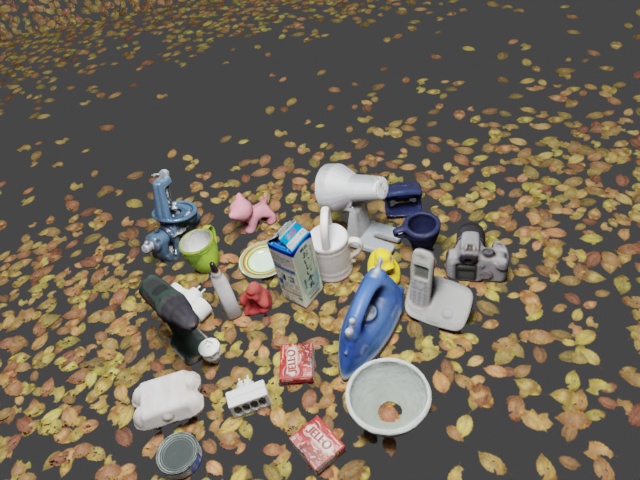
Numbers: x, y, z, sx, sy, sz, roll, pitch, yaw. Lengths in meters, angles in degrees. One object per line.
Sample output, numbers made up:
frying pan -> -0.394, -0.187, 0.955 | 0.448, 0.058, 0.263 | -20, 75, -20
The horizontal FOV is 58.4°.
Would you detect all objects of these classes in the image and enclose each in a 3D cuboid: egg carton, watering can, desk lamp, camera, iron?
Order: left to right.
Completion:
egg carton -> -0.318, 0.339, 1.203 | 0.150, 0.069, 0.107 | -17, 45, -6
watering can -> 0.013, 0.007, 1.376 | 0.173, 0.194, 0.100 | -17, 45, -5
desk lamp -> 0.100, -0.085, 1.435 | 0.202, 0.214, 0.118 | 17, 52, 26
iron -> 0.096, 0.164, 1.242 | 0.118, 0.142, 0.258 | 13, 50, 22
camera -> 0.374, 0.019, 1.360 | 0.143, 0.101, 0.137 | 3, 47, 14

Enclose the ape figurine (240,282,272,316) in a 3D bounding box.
ape figurine -> -0.152, 0.134, 1.355 | 0.077, 0.092, 0.076 | 30, 58, 34

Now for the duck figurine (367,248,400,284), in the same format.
duck figurine -> 0.151, 0.054, 1.379 | 0.077, 0.086, 0.104 | -21, 46, -9

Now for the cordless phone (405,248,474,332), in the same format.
cordless phone -> 0.258, 0.103, 1.240 | 0.147, 0.185, 0.094 | 15, 51, 24

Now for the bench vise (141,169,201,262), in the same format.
bench vise -> -0.397, -0.062, 1.505 | 0.121, 0.220, 0.207 | -2, 46, 10

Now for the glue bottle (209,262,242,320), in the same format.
glue bottle -> -0.229, 0.110, 1.337 | 0.037, 0.173, 0.078 | -28, 47, -15

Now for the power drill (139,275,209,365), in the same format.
power drill -> -0.310, 0.179, 1.260 | 0.076, 0.209, 0.228 | -38, 51, -24

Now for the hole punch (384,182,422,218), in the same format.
hole punch -> 0.218, -0.123, 1.536 | 0.108, 0.091, 0.101 | -5, 45, 6

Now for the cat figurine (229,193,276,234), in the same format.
cat figurine -> -0.191, -0.083, 1.558 | 0.128, 0.118, 0.067 | -28, 47, -16

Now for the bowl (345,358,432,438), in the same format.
bowl -> 0.135, 0.321, 1.128 | 0.167, 0.075, 0.167 | -6, 45, 6

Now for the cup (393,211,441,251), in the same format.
cup -> 0.239, -0.006, 1.415 | 0.117, 0.095, 0.091 | -12, 45, -1
